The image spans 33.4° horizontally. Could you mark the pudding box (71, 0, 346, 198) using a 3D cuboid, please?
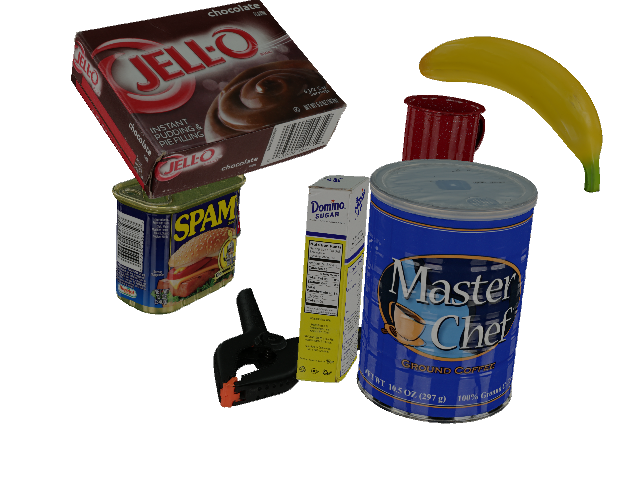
[{"bbox_3d":[-0.058,-0.076,0.548,0.113,0.090,0.039,-18,-31,-34],"label":"pudding box"}]

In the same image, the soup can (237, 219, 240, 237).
[{"bbox_3d":[-0.129,-0.054,1.239,0.068,0.102,0.068,-1,28,0],"label":"soup can"}]

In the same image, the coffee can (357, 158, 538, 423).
[{"bbox_3d":[0.078,0.029,0.678,0.103,0.140,0.103,3,21,-1],"label":"coffee can"}]

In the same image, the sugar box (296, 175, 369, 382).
[{"bbox_3d":[0.011,0.032,0.967,0.048,0.176,0.093,4,10,12],"label":"sugar box"}]

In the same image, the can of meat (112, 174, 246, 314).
[{"bbox_3d":[-0.103,-0.003,0.774,0.058,0.084,0.101,19,26,29],"label":"can of meat"}]

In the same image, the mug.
[{"bbox_3d":[0.147,-0.120,1.235,0.117,0.081,0.093,-13,26,-41],"label":"mug"}]

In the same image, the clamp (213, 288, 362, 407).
[{"bbox_3d":[-0.043,0.120,1.143,0.165,0.036,0.209,13,25,12],"label":"clamp"}]

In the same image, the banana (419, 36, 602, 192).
[{"bbox_3d":[0.147,-0.115,0.811,0.037,0.070,0.198,2,32,-44],"label":"banana"}]
